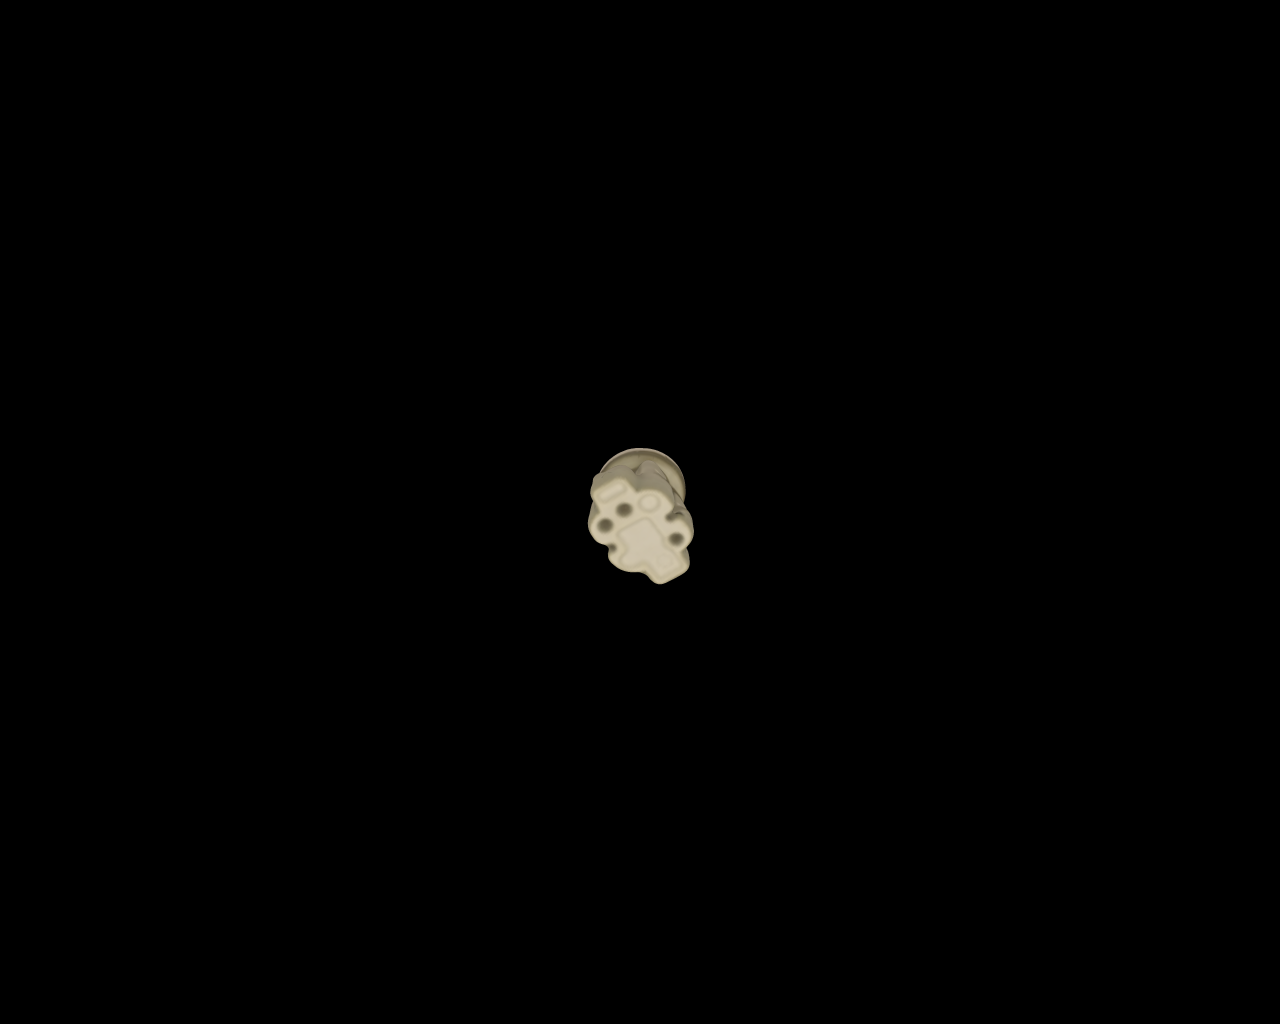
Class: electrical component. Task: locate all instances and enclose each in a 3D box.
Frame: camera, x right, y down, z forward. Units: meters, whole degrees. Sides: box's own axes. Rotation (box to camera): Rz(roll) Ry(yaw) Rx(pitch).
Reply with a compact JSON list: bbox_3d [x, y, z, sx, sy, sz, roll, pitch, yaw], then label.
[{"bbox_3d":[0.001,-0.003,0.650,0.058,0.078,0.057,-28,28,16],"label":"electrical component"}]
